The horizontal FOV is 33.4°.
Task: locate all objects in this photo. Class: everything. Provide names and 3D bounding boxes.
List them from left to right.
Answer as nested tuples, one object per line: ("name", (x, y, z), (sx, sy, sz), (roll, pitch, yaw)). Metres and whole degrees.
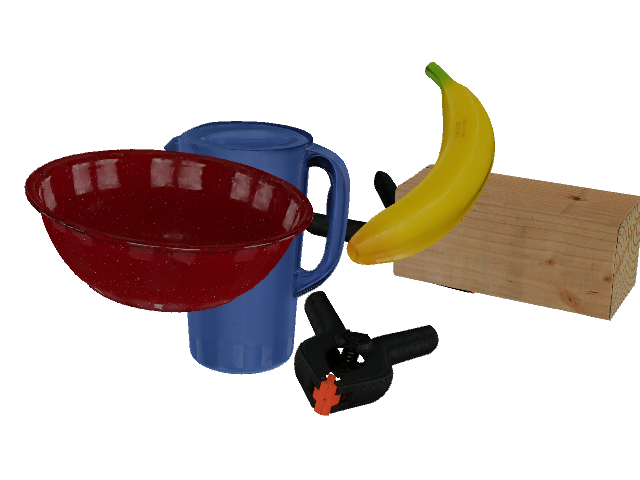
("bowl", (-0.087, -0.002, 0.610), (0.162, 0.055, 0.162), (7, 20, -3))
("pitcher", (-0.067, 0.007, 1.070), (0.144, 0.243, 0.149), (-9, 21, -31))
("clamp", (0.017, 0.088, 0.875), (0.120, 0.039, 0.171), (15, 19, 21))
("clamp", (0.094, -0.001, 1.254), (0.210, 0.036, 0.164), (38, 43, 27))
("banana", (0.078, -0.045, 0.726), (0.070, 0.197, 0.037), (17, -41, 10))
("wood block", (0.179, -0.004, 0.979), (0.206, 0.090, 0.090), (11, 24, 27))
